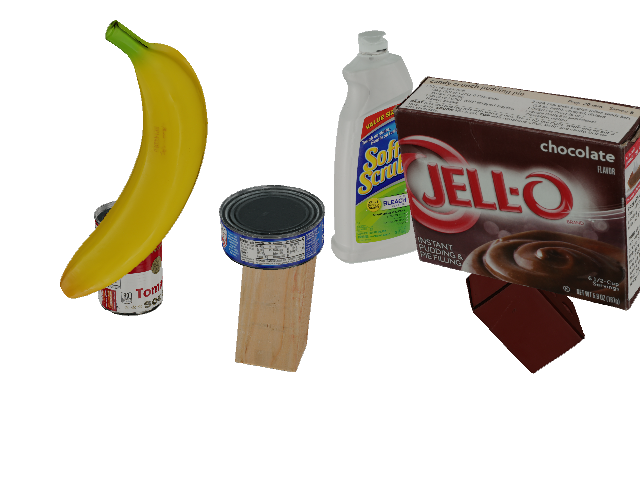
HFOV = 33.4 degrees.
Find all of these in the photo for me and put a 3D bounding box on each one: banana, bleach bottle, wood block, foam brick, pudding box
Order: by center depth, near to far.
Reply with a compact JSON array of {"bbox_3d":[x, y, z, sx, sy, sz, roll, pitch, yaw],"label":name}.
[{"bbox_3d":[0.094,-0.024,0.494,0.114,0.090,0.039,12,44,31],"label":"pudding box"},{"bbox_3d":[-0.108,-0.041,0.638,0.069,0.198,0.037,10,35,-12],"label":"banana"},{"bbox_3d":[0.157,0.052,0.819,0.051,0.078,0.053,-38,20,19],"label":"foam brick"},{"bbox_3d":[0.056,-0.104,1.184,0.102,0.251,0.068,-10,24,-12],"label":"bleach bottle"},{"bbox_3d":[-0.059,0.064,1.472,0.090,0.206,0.090,9,22,6],"label":"wood block"}]

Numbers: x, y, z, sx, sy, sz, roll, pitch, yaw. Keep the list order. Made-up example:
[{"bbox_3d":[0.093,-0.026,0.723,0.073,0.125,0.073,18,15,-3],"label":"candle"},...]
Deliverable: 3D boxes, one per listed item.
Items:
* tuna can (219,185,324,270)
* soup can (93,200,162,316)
[{"bbox_3d":[-0.039,-0.011,0.871,0.086,0.034,0.086,0,31,0],"label":"tuna can"},{"bbox_3d":[-0.197,0.018,1.099,0.068,0.102,0.068,2,26,-1],"label":"soup can"}]
